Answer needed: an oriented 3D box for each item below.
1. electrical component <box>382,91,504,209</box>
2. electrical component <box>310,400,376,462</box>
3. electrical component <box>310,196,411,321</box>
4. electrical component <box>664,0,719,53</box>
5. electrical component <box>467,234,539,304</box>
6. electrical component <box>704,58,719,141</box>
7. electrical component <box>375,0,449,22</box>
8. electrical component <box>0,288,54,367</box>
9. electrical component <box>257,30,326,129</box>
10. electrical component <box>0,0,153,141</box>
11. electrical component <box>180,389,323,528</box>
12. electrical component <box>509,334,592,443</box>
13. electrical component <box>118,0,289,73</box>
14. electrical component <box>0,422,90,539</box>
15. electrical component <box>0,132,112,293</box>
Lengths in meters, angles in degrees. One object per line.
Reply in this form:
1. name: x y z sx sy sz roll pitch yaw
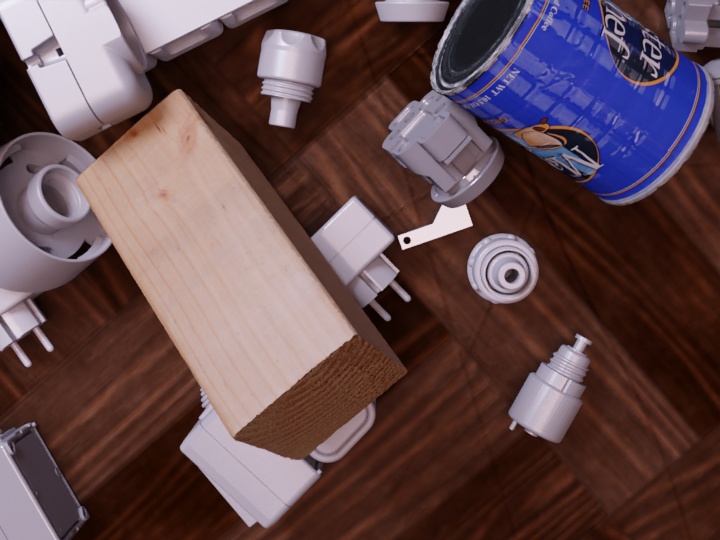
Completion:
1. electrical component: 0.056 -0.078 0.700 0.057 0.078 0.058 43 90 -22
2. electrical component: -0.036 0.076 0.720 0.095 0.059 0.053 43 95 -3
3. electrical component: 0.000 0.000 0.718 0.066 0.047 0.076 -44 93 4
4. electrical component: 0.232 -0.168 0.694 0.055 0.066 0.048 3 140 0
5. electrical component: 0.097 0.001 0.709 0.048 0.062 0.048 0 95 1
6. electrical component: 0.259 -0.115 0.687 0.080 0.080 0.051 -13 100 2
7. electrical component: 0.034 -0.189 0.698 0.048 0.066 0.055 -9 106 -33
8. electrical component: -0.238 0.029 0.725 0.066 0.047 0.076 -34 94 4
9. electrical component: -0.047 -0.125 0.710 0.043 0.043 0.062 10 96 0
10. electrical component: -0.166 -0.132 0.642 0.059 0.053 0.095 -25 94 3
11. electrical component: -0.078 0.119 0.723 0.096 0.061 0.061 43 94 -3
12. electrical component: 0.133 0.080 0.726 0.040 0.040 0.078 28 95 -1
13. electrical component: -0.131 -0.187 0.696 0.150 0.061 0.089 -26 94 3
14. electrical component: -0.240 0.151 0.729 0.061 0.061 0.096 -29 94 3
15. electrical component: -0.209 -0.038 0.697 0.064 0.099 0.099 -26 95 37
